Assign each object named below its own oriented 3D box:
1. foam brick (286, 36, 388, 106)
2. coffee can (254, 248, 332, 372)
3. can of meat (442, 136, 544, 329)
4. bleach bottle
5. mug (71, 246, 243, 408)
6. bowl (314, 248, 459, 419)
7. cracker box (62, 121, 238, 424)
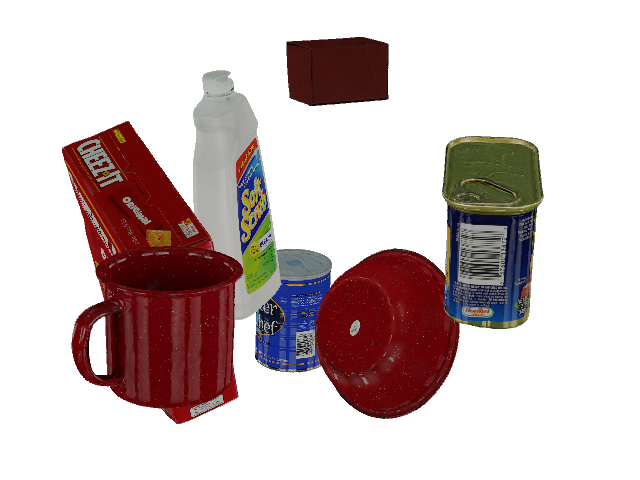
[{"bbox_3d":[0.015,-0.150,0.946,0.078,0.051,0.053,-8,20,-23],"label":"foam brick"},{"bbox_3d":[-0.038,0.094,1.452,0.103,0.140,0.103,2,20,-1],"label":"coffee can"},{"bbox_3d":[0.104,-0.006,0.655,0.057,0.084,0.102,3,28,7],"label":"can of meat"},{"bbox_3d":[-0.097,-0.050,1.115,0.068,0.251,0.102,7,27,27],"label":"bleach bottle"},{"bbox_3d":[-0.105,0.058,0.680,0.093,0.081,0.117,18,23,40],"label":"mug"},{"bbox_3d":[0.048,0.083,0.991,0.162,0.162,0.055,0,-10,42],"label":"bowl"},{"bbox_3d":[-0.146,0.032,0.918,0.072,0.214,0.164,-25,51,-18],"label":"cracker box"}]
